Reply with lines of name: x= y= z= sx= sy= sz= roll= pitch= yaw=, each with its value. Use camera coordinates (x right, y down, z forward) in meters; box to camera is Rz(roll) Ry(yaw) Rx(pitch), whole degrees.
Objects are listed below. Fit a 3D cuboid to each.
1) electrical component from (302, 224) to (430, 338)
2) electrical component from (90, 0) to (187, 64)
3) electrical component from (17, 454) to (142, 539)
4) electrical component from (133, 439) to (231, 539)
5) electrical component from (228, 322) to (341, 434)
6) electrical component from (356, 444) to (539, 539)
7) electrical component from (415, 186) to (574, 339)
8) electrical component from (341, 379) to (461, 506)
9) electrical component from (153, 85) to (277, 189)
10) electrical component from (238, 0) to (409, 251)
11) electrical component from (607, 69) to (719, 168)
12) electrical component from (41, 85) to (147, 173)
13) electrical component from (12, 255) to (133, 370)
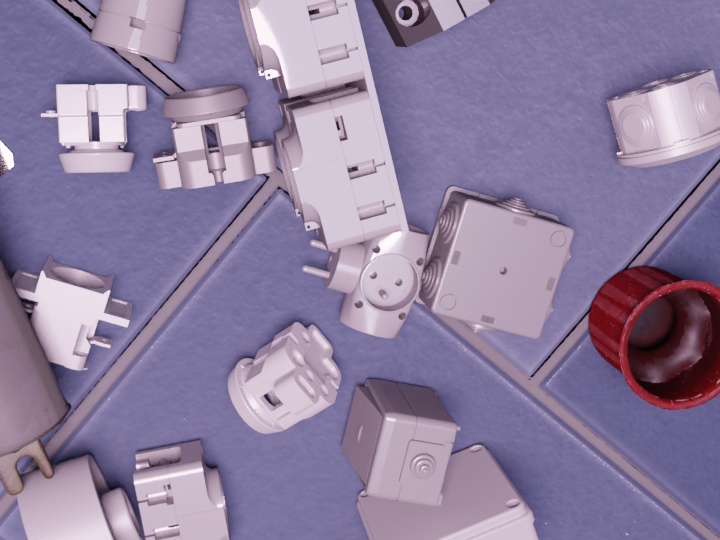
electrical component: x=0.000 y=0.000 z=0.749 sx=0.079 sy=0.044 sz=0.077 roll=16 pitch=99 yaw=-13
electrical component: x=-0.139 y=-0.162 z=0.685 sx=0.055 sy=0.055 sz=0.047 roll=14 pitch=96 yaw=-12
electrical component: x=-0.183 y=0.177 z=0.728 sx=0.060 sy=0.108 sz=0.108 roll=-22 pitch=105 yaw=-11
electrical component: x=-0.124 y=0.172 z=0.764 sx=0.056 sy=0.050 sz=0.089 roll=-10 pitch=104 yaw=-7
electrical component: x=-0.054 y=0.078 z=0.746 sx=0.057 sy=0.078 sz=0.058 roll=-33 pitch=107 yaw=21
electrical component: x=0.063 y=0.186 z=0.769 sx=0.109 sy=0.108 sz=0.056 roll=-21 pitch=108 yaw=-4
electrical component: x=0.095 y=-0.004 z=0.762 sx=0.100 sy=0.048 sz=0.099 roll=15 pitch=99 yaw=-12
electrical component: x=0.027 y=0.121 z=0.754 sx=0.061 sy=0.096 sz=0.061 roll=11 pitch=100 yaw=-12
electrical component: x=-0.098 y=-0.089 z=0.707 sx=0.078 sy=0.058 sz=0.057 roll=-10 pitch=107 yaw=-7
electrical component: x=-0.029 y=-0.114 z=0.688 sx=0.060 sy=0.105 sz=0.186 roll=-16 pitch=104 yaw=-6
electrical component: x=0.214 y=-0.104 z=0.745 sx=0.080 sy=0.080 sz=0.051 roll=-19 pitch=100 yaw=-5
electrical component: x=-0.172 y=-0.091 z=0.700 sx=0.066 sy=0.048 sz=0.055 roll=-2 pitch=95 yaw=-9
electrical component: x=-0.198 y=0.031 z=0.724 sx=0.081 sy=0.042 sz=0.063 roll=18 pitch=101 yaw=-12
